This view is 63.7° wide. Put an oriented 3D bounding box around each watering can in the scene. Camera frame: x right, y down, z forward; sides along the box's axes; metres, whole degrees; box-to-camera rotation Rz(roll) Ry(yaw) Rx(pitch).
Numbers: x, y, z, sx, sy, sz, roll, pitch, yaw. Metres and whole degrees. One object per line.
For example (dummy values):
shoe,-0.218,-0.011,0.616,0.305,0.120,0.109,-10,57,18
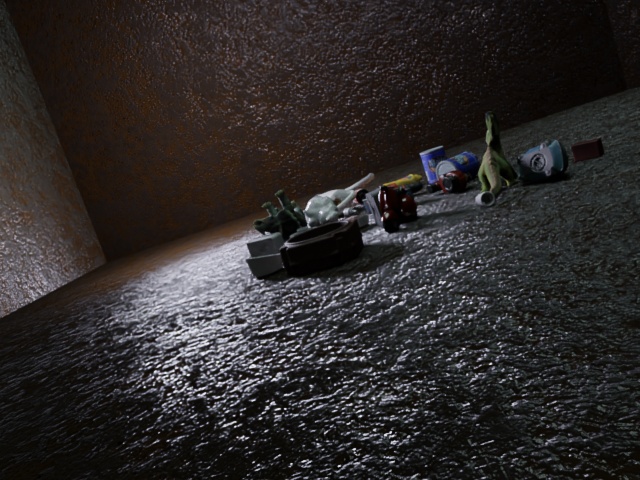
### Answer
watering can,0.078,-0.175,2.208,0.223,0.103,0.354,-8,28,49

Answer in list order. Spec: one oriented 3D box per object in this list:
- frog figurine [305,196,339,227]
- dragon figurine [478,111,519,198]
frog figurine,0.006,-0.099,1.971,0.137,0.122,0.161,-50,15,8
dragon figurine,0.528,-0.272,1.580,0.122,0.241,0.415,-11,9,21
